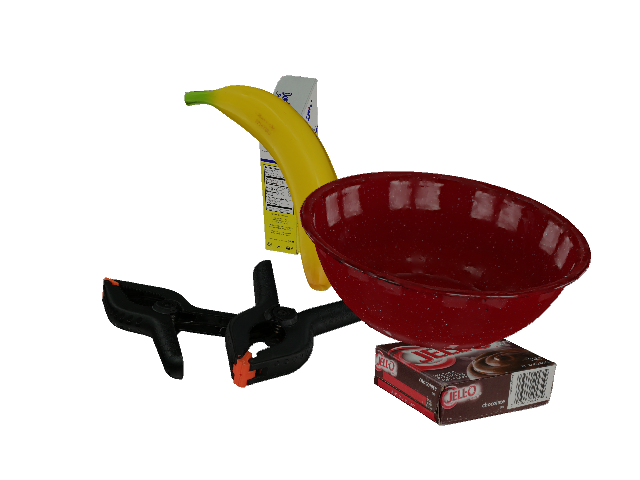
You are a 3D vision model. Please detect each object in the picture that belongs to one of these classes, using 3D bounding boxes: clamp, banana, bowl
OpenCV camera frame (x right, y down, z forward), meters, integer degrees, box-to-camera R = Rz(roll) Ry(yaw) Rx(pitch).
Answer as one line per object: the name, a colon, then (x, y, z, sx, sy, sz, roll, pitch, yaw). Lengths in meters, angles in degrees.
clamp: (-0.043, 0.073, 0.983, 0.120, 0.039, 0.171, 20, 30, 26)
banana: (-0.026, -0.053, 0.806, 0.069, 0.198, 0.037, -35, -23, 0)
bowl: (0.066, 0.016, 0.602, 0.162, 0.055, 0.162, 6, 24, -3)
clamp: (-0.169, 0.089, 1.157, 0.210, 0.036, 0.164, 19, 20, 27)

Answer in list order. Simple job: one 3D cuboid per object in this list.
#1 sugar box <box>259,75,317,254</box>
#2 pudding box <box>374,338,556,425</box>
sugar box: (-0.032, -0.078, 1.132, 0.048, 0.176, 0.093, 8, 46, 11)
pudding box: (0.112, 0.104, 0.835, 0.113, 0.039, 0.090, -3, 16, -31)
